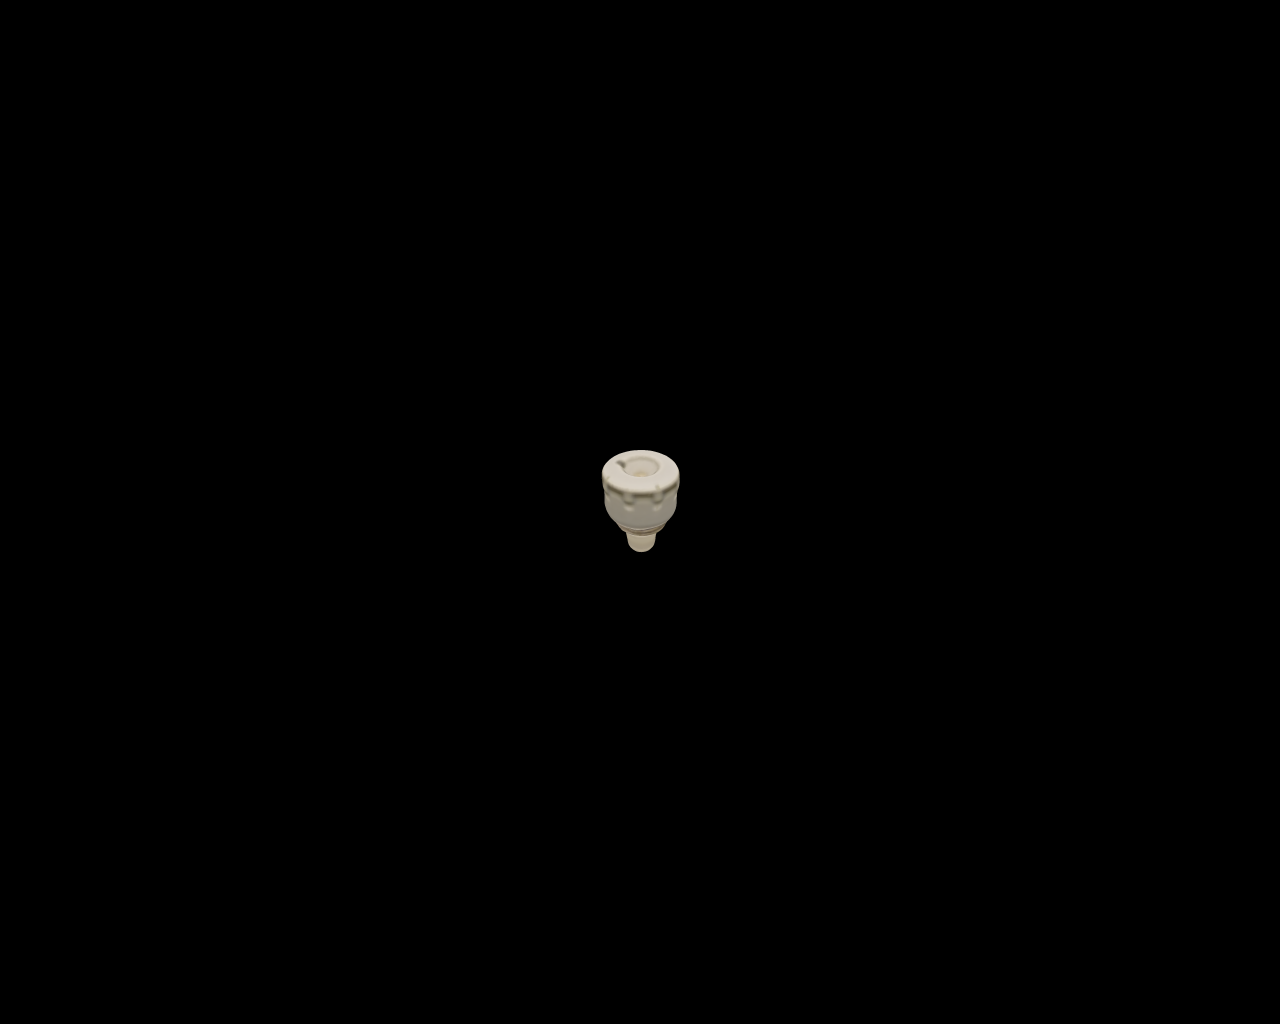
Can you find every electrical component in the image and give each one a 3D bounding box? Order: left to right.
[{"bbox_3d":[0.001,-0.003,0.650,0.048,0.062,0.048,0,35,0],"label":"electrical component"}]
